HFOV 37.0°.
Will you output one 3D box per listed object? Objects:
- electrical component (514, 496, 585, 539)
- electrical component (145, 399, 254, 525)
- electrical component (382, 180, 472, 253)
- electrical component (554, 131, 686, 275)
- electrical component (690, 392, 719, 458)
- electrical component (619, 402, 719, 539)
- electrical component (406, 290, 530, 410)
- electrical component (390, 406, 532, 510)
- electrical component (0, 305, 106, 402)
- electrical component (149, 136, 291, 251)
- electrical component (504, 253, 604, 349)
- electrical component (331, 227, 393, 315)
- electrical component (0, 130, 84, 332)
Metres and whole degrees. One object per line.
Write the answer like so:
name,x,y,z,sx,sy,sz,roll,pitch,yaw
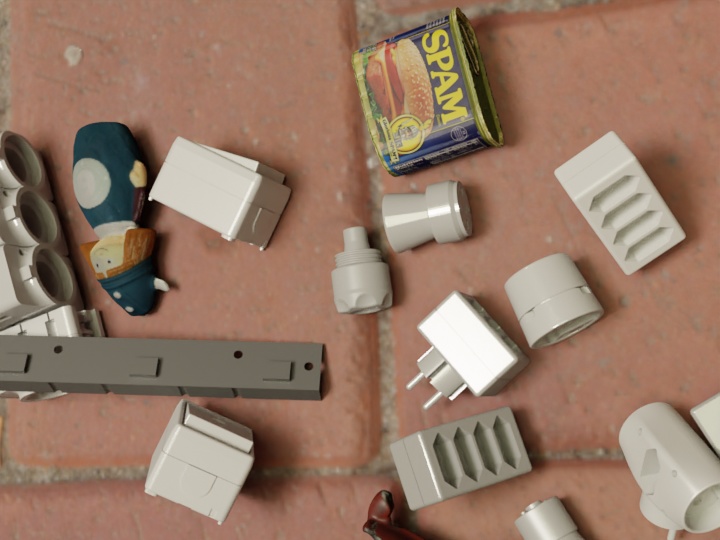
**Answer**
electrical component,0.134,0.186,0.721,0.044,0.044,0.065,-36,69,12
electrical component,-0.115,0.133,0.790,0.062,0.096,0.061,26,93,-9
electrical component,0.049,-0.039,0.774,0.055,0.045,0.045,-11,80,17
electrical component,0.168,-0.054,0.724,0.047,0.083,0.075,-35,36,12
electrical component,0.244,0.104,0.672,0.047,0.077,0.065,-34,74,13
electrical component,0.202,0.139,0.692,0.043,0.077,0.079,-8,124,-16
electrical component,0.066,0.065,0.754,0.077,0.047,0.065,-44,72,10
electrical component,0.059,0.133,0.740,0.076,0.083,0.047,-35,69,52
electrical component,-0.252,0.071,0.863,0.089,0.050,0.055,-21,77,15
electrical component,-0.110,-0.064,0.824,0.096,0.062,0.061,26,93,20
electrical component,0.131,0.020,0.734,0.055,0.055,0.047,-30,71,14
electrical component,0.000,0.000,0.788,0.043,0.043,0.062,-11,79,18
electrical component,-0.284,-0.031,0.866,0.062,0.089,0.150,-23,77,16
